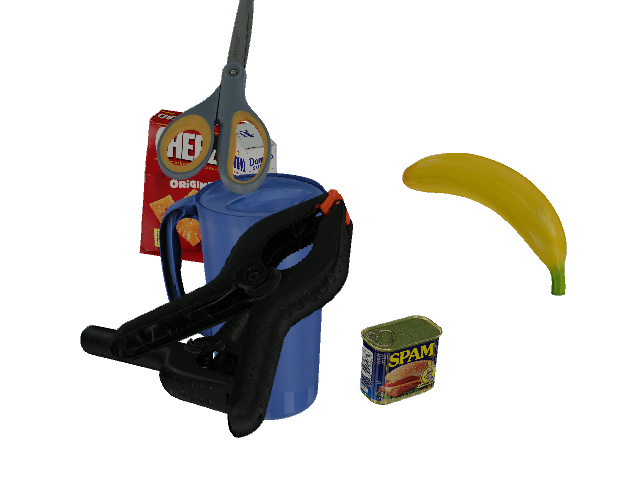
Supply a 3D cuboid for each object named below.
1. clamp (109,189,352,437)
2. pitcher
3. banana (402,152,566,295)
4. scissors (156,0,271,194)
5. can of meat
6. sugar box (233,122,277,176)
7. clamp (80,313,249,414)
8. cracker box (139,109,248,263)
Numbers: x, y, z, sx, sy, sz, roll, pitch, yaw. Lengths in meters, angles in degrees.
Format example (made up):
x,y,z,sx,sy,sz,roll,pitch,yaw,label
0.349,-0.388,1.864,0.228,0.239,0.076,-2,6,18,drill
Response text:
x,y,z,sx,sy,sz,roll,pitch,yaw,label
-0.033,0.040,0.646,0.120,0.171,0.039,38,-18,34,clamp
-0.068,0.059,1.109,0.144,0.243,0.149,-20,29,-41,pitcher
0.141,-0.033,0.897,0.037,0.070,0.198,6,26,-44,banana
-0.087,-0.121,0.841,0.096,0.202,0.016,-9,-30,-4,scissors
0.099,0.151,1.342,0.101,0.084,0.058,-12,29,-29,can of meat
-0.083,-0.048,1.312,0.048,0.176,0.093,-11,26,-16,sugar box
-0.093,0.100,0.915,0.164,0.036,0.210,-8,16,-33,clamp
-0.178,-0.075,1.597,0.164,0.214,0.072,10,20,6,cracker box
